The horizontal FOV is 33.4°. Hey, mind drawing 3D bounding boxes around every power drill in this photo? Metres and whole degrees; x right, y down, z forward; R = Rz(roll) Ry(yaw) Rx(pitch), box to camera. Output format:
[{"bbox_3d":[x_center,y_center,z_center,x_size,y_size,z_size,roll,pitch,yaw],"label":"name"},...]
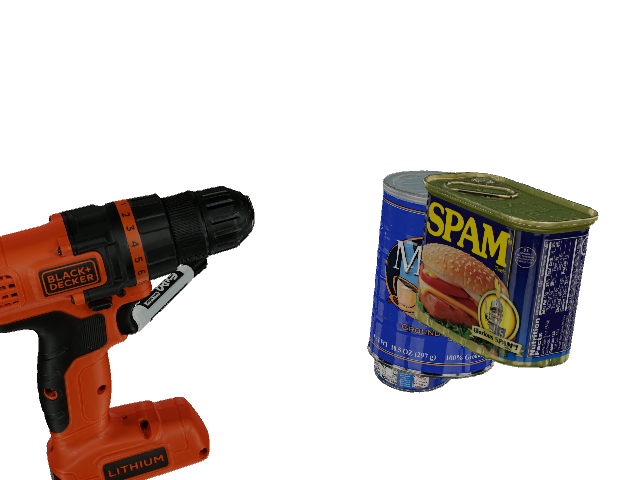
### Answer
[{"bbox_3d":[-0.121,0.062,0.677,0.184,0.188,0.057,-14,28,-12],"label":"power drill"}]

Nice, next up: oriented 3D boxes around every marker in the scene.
[{"bbox_3d":[-0.136,0.044,0.960,0.020,0.020,0.121,0,26,27],"label":"marker"}]

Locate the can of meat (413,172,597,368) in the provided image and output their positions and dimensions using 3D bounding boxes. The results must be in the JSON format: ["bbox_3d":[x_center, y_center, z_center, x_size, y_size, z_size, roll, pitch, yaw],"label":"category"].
[{"bbox_3d":[0.098,0.015,0.592,0.057,0.084,0.102,-6,20,-32],"label":"can of meat"}]

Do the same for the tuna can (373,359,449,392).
[{"bbox_3d":[0.101,0.125,1.149,0.086,0.034,0.086,-1,29,0],"label":"tuna can"}]

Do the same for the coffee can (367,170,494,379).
[{"bbox_3d":[0.094,0.024,0.839,0.103,0.140,0.103,4,16,-1],"label":"coffee can"}]
